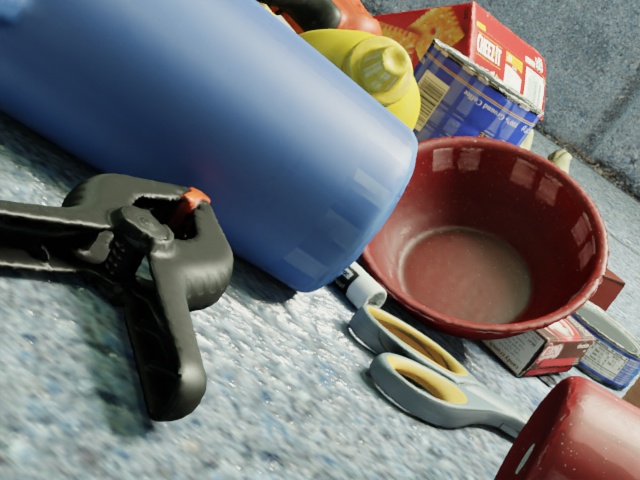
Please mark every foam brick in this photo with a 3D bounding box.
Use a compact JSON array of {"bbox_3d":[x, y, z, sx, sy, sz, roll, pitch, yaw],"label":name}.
[{"bbox_3d":[0.222,0.033,0.960,0.052,0.051,0.078,16,23,-47],"label":"foam brick"}]

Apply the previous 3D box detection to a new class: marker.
[{"bbox_3d":[-0.004,0.001,0.649,0.020,0.020,0.121,14,26,-52],"label":"marker"}]

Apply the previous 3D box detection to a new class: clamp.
[{"bbox_3d":[-0.088,0.003,0.436,0.120,0.039,0.171,37,15,-8],"label":"clamp"}]

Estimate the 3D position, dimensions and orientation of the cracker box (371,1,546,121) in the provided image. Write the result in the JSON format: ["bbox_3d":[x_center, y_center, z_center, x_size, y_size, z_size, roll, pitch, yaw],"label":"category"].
[{"bbox_3d":[0.084,-0.158,1.010,0.214,0.072,0.163,1,-9,35],"label":"cracker box"}]

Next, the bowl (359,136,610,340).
[{"bbox_3d":[0.098,0.008,0.683,0.162,0.055,0.162,2,50,-2],"label":"bowl"}]

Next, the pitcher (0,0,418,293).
[{"bbox_3d":[-0.072,-0.083,0.570,0.242,0.145,0.149,35,59,-10],"label":"pitcher"}]

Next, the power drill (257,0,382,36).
[{"bbox_3d":[-0.055,-0.199,0.703,0.184,0.057,0.187,51,20,27],"label":"power drill"}]

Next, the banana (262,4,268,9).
[{"bbox_3d":[-0.038,-0.139,0.799,0.069,0.198,0.037,3,-15,-7],"label":"banana"}]

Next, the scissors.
[{"bbox_3d":[0.099,0.100,0.566,0.202,0.016,0.096,35,16,2],"label":"scissors"}]

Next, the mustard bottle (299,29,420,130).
[{"bbox_3d":[0.010,-0.089,0.680,0.096,0.058,0.192,32,-16,-13],"label":"mustard bottle"}]

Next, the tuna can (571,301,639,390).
[{"bbox_3d":[0.215,0.078,0.838,0.086,0.034,0.086,31,15,-10],"label":"tuna can"}]

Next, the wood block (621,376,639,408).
[{"bbox_3d":[0.215,0.159,0.484,0.090,0.091,0.206,22,19,-39],"label":"wood block"}]

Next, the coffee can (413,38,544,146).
[{"bbox_3d":[0.091,-0.069,0.828,0.102,0.140,0.103,31,15,-10],"label":"coffee can"}]

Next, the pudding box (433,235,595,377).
[{"bbox_3d":[0.127,0.046,0.746,0.114,0.039,0.089,42,18,28],"label":"pudding box"}]

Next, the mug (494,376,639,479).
[{"bbox_3d":[0.119,0.113,0.455,0.081,0.093,0.117,31,-15,6],"label":"mug"}]
